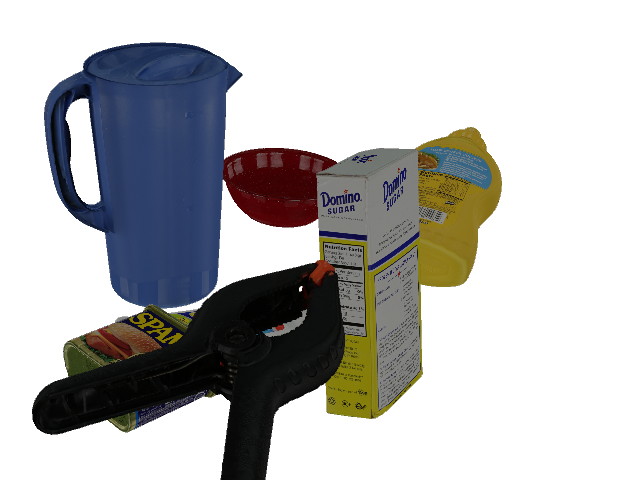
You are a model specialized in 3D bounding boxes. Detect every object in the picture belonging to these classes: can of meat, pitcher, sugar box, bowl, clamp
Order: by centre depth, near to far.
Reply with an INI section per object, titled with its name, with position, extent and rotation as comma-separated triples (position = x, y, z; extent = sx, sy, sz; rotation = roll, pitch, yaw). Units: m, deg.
[clamp]
position = -0.035, 0.066, 0.508
extent = 0.120, 0.039, 0.171
rotation = 33, 48, 29
[sugar box]
position = 0.037, 0.028, 0.759
extent = 0.048, 0.176, 0.093
rotation = 3, 16, 27
[can of meat]
position = -0.146, 0.102, 0.859
extent = 0.083, 0.057, 0.102
rotation = -22, 33, -38
[pitcher]
position = -0.164, -0.059, 1.025
extent = 0.149, 0.243, 0.144
rotation = 9, 27, 14
[bowl]
position = -0.046, -0.060, 1.306
extent = 0.162, 0.055, 0.162
rotation = 5, 26, -3

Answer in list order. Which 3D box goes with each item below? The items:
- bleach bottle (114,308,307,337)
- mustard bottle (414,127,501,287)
[bleach bottle]
position = -0.102, 0.110, 1.226
extent = 0.250, 0.068, 0.103
rotation = -11, 33, -24
[mustard bottle]
position = 0.113, -0.043, 0.977
extent = 0.096, 0.058, 0.191
rotation = 14, 46, 16
